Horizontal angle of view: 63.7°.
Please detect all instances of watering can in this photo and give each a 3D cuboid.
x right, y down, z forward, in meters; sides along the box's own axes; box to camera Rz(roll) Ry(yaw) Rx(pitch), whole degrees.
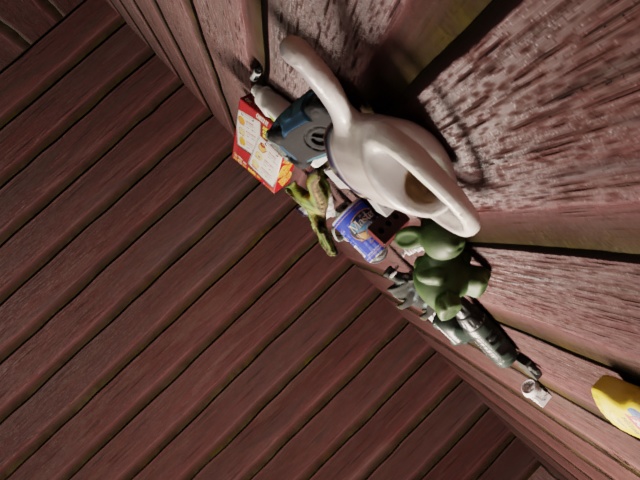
[{"bbox_3d":[0.065,-0.123,0.652,0.344,0.104,0.226,40,179,-22],"label":"watering can"}]

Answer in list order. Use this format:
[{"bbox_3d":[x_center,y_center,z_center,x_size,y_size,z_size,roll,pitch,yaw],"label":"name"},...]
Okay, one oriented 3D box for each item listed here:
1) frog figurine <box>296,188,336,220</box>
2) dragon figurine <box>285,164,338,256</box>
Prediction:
[{"bbox_3d":[0.006,-0.134,1.697,0.139,0.124,0.156,54,143,22],"label":"frog figurine"},{"bbox_3d":[0.004,-0.071,1.410,0.411,0.122,0.242,-141,26,-83],"label":"dragon figurine"}]
